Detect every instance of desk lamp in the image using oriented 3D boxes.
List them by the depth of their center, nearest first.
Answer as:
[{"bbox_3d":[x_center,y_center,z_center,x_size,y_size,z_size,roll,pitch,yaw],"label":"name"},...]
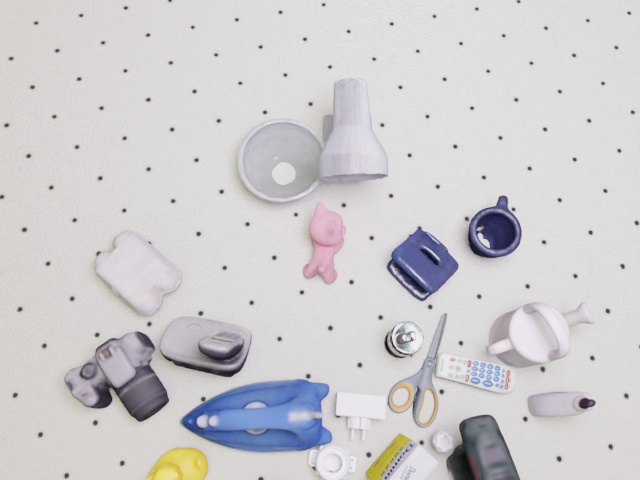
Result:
[{"bbox_3d":[0.052,-0.175,1.014,0.118,0.213,0.203,-2,74,-1],"label":"desk lamp"}]

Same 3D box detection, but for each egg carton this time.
[{"bbox_3d":[-0.324,0.058,1.018,0.150,0.069,0.107,38,77,9],"label":"egg carton"}]

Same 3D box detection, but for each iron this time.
[{"bbox_3d":[-0.109,0.288,0.920,0.258,0.141,0.118,-4,74,-2],"label":"iron"}]

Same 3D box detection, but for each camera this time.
[{"bbox_3d":[-0.328,0.240,0.951,0.143,0.101,0.136,-36,78,-10],"label":"camera"}]

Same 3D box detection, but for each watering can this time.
[{"bbox_3d":[0.360,0.148,0.939,0.173,0.194,0.101,-42,79,-11],"label":"watering can"}]

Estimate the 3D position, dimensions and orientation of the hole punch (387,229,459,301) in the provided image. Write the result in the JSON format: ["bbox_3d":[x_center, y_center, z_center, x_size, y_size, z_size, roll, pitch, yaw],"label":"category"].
[{"bbox_3d":[0.184,0.038,1.020,0.108,0.091,0.101,44,78,10],"label":"hole punch"}]

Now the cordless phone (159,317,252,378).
[{"bbox_3d":[-0.192,0.166,0.930,0.147,0.185,0.094,8,74,2],"label":"cordless phone"}]

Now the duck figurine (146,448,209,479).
[{"bbox_3d":[-0.234,0.379,0.922,0.104,0.086,0.077,-23,76,-7],"label":"duck figurine"}]

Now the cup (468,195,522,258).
[{"bbox_3d":[0.308,-0.016,1.035,0.091,0.095,0.118,16,75,4],"label":"cup"}]

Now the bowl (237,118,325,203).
[{"bbox_3d":[-0.068,-0.139,1.074,0.167,0.075,0.167,0,74,-1],"label":"bowl"}]

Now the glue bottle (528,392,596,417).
[{"bbox_3d":[0.399,0.262,0.919,0.078,0.173,0.037,-9,75,-3],"label":"glue bottle"}]

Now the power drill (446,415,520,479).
[{"bbox_3d":[0.259,0.382,0.865,0.075,0.208,0.229,-14,75,-4],"label":"power drill"}]

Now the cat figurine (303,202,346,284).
[{"bbox_3d":[0.009,0.004,1.013,0.067,0.118,0.128,9,74,2],"label":"cat figurine"}]
